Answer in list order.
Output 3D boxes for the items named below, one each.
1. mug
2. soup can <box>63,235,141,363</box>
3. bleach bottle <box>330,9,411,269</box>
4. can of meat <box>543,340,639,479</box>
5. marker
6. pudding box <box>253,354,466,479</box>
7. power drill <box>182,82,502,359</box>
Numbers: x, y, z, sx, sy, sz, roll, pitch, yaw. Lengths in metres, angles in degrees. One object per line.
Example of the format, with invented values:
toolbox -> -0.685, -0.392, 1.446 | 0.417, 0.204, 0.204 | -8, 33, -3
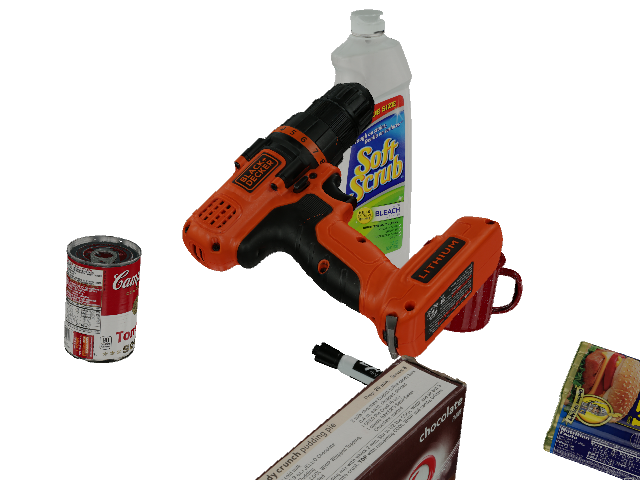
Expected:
mug -> 0.169, 0.052, 1.205 | 0.117, 0.081, 0.093 | 7, 24, 4
soup can -> -0.204, 0.055, 0.997 | 0.068, 0.102, 0.068 | 6, 21, -3
bleach bottle -> 0.036, -0.088, 1.004 | 0.102, 0.251, 0.068 | -11, 24, -22
can of meat -> 0.223, 0.130, 0.806 | 0.084, 0.057, 0.102 | 18, 41, 18
marker -> 0.047, 0.123, 0.956 | 0.121, 0.020, 0.020 | 24, 7, 16
pudding box -> 0.016, 0.115, 0.458 | 0.039, 0.090, 0.113 | 24, 41, 29
power drill -> 0.027, -0.018, 0.728 | 0.188, 0.184, 0.057 | 31, -26, 28
